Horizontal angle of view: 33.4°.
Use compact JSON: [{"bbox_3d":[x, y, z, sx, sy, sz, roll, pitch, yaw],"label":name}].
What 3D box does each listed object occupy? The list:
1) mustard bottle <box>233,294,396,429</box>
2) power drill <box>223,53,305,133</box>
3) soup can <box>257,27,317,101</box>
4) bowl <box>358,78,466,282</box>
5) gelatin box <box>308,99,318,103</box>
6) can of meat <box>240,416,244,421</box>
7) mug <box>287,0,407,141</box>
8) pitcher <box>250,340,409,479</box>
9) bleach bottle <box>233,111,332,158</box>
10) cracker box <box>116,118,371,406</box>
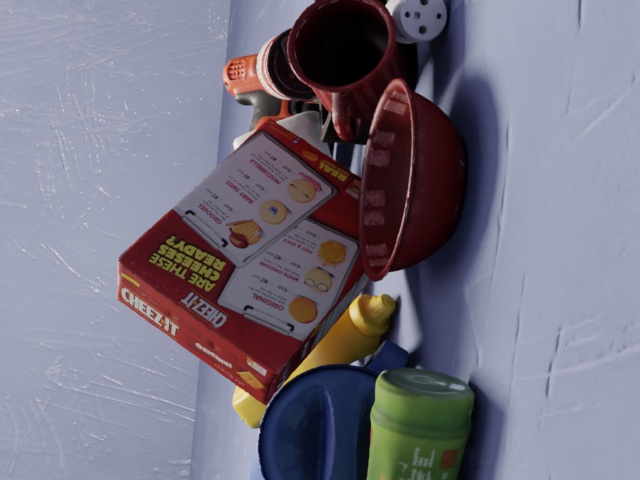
[{"bbox_3d":[0.002,0.107,1.019,0.192,0.058,0.096,-39,-1,34],"label":"mustard bottle"},{"bbox_3d":[-0.026,-0.130,1.192,0.057,0.185,0.187,21,-113,-58],"label":"power drill"},{"bbox_3d":[-0.023,-0.167,1.015,0.102,0.068,0.068,-140,56,-78],"label":"soup can"},{"bbox_3d":[0.075,-0.045,0.844,0.162,0.055,0.162,-175,90,-80],"label":"bowl"},{"bbox_3d":[-0.021,-0.188,1.294,0.089,0.073,0.030,111,161,-58],"label":"gelatin box"},{"bbox_3d":[-0.054,0.187,1.335,0.102,0.084,0.057,107,165,-45],"label":"can of meat"},{"bbox_3d":[0.027,-0.140,0.909,0.081,0.093,0.117,48,-138,-65],"label":"mug"},{"bbox_3d":[0.007,0.186,0.939,0.243,0.149,0.145,117,139,-71],"label":"pitcher"},{"bbox_3d":[-0.007,0.001,1.103,0.068,0.103,0.251,7,-115,-77],"label":"bleach bottle"},{"bbox_3d":[-0.045,0.013,0.923,0.213,0.164,0.072,-48,-15,-34],"label":"cracker box"}]
